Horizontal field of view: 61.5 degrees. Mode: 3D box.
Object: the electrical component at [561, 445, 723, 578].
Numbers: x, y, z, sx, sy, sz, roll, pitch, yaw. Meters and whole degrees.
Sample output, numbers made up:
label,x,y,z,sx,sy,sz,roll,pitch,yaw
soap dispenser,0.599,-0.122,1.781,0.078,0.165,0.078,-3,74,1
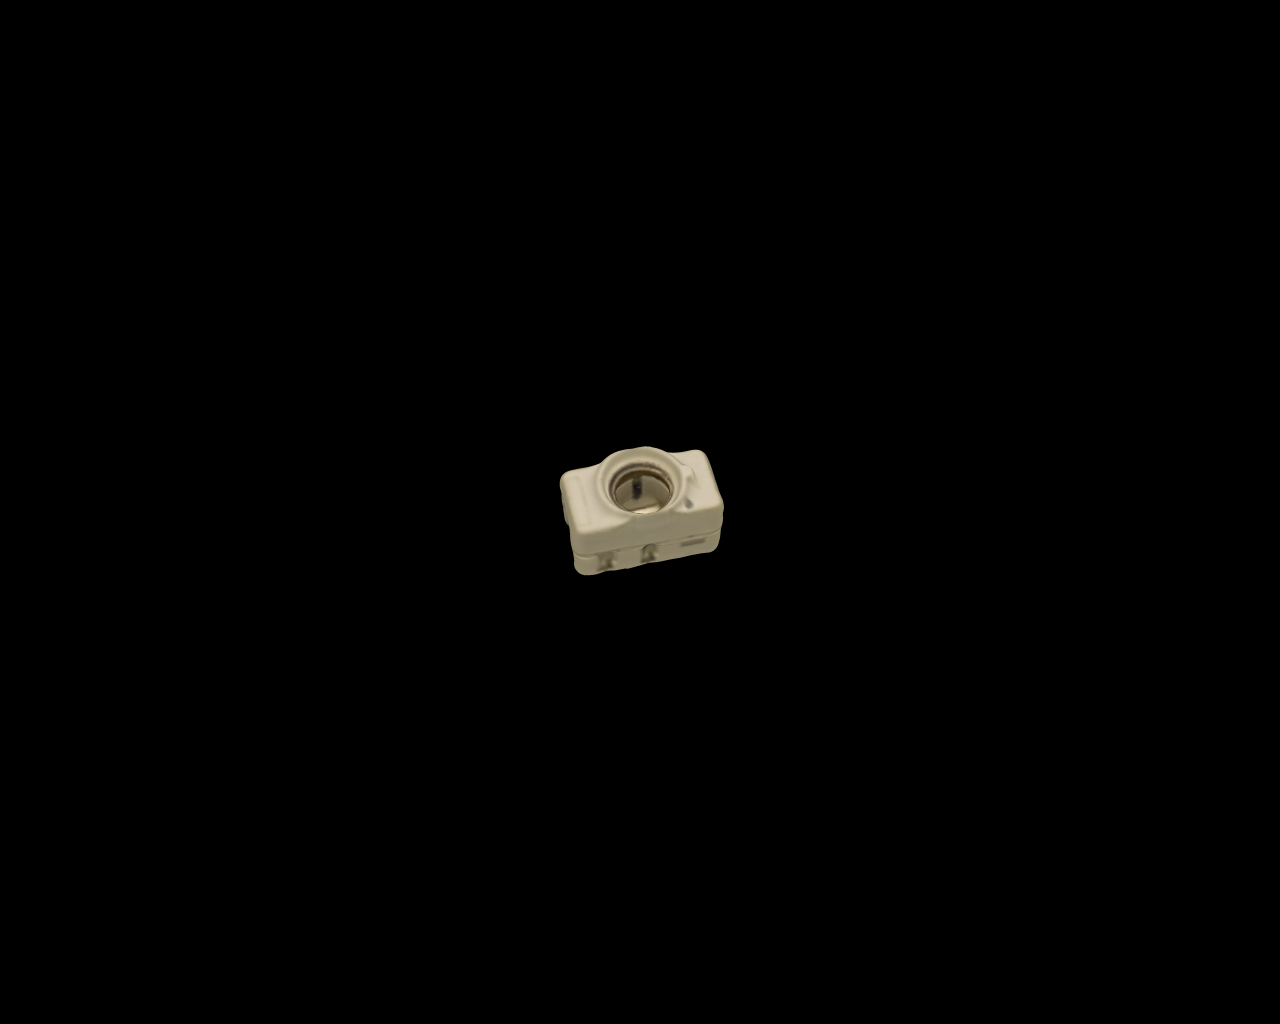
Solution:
label,x,y,z,sx,sy,sz,roll,pitch,yaw
electrical component,0.001,-0.003,0.650,0.089,0.050,0.055,-10,-36,-8
